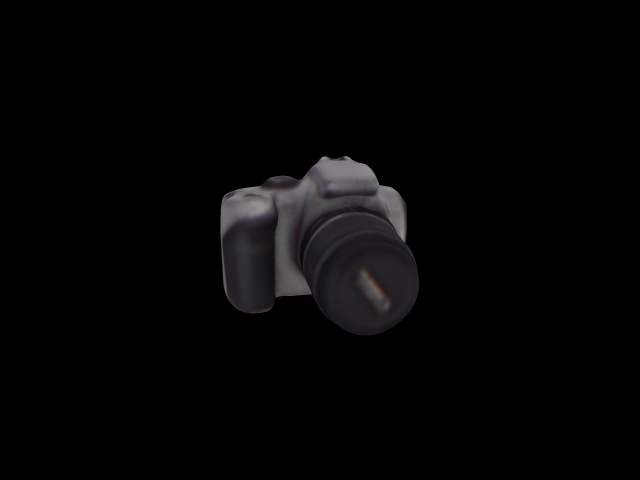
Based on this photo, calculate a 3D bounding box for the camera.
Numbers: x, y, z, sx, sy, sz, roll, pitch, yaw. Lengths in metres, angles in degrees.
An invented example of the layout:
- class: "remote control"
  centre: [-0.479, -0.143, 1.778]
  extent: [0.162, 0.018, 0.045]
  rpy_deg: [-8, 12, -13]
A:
- class: "camera"
  centre: [0.004, 0.001, 0.400]
  extent: [0.143, 0.101, 0.136]
  rpy_deg: [-4, 20, -10]
